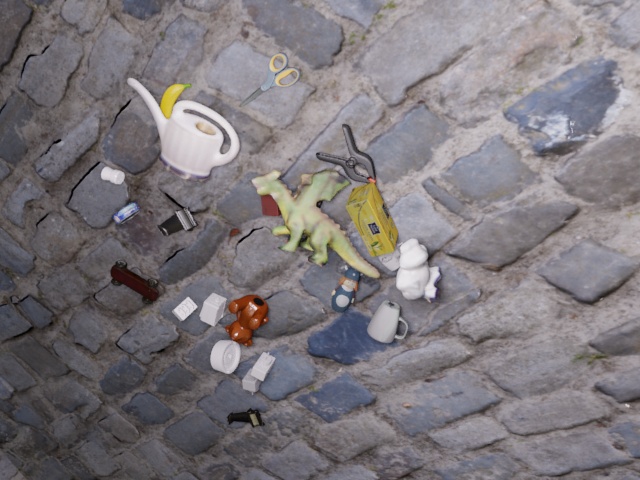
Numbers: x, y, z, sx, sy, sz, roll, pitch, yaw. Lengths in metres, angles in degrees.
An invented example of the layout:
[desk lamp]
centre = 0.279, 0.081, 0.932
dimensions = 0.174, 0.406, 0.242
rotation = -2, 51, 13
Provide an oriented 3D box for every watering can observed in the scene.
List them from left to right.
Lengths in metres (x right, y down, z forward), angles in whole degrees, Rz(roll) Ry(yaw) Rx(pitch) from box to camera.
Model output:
[watering can]
centre = -0.395, -0.297, 1.443
dimensions = 0.347, 0.220, 0.106
rotation = 26, -149, -2

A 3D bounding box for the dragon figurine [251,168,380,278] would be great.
[dragon figurine]
centre = 0.004, -0.070, 1.383
dimensions = 0.410, 0.240, 0.123
rotation = 20, -168, 0

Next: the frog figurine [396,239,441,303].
[frog figurine]
centre = 0.241, 0.077, 1.354
dimensions = 0.157, 0.140, 0.122
rotation = 46, 151, -26
